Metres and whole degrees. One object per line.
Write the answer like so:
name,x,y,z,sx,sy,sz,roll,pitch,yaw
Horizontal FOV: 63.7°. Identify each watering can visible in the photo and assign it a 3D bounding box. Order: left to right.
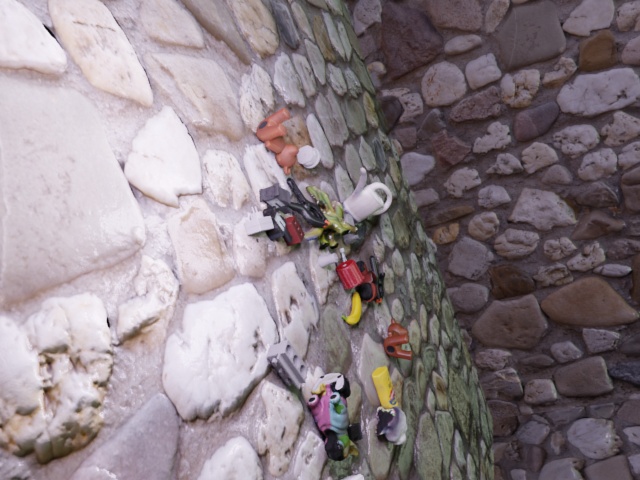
watering can,0.178,-0.178,2.187,0.343,0.223,0.106,37,22,-53

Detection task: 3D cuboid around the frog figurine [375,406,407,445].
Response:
frog figurine,0.284,0.698,1.910,0.157,0.122,0.140,46,13,-28

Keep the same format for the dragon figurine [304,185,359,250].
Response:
dragon figurine,0.006,-0.097,1.917,0.410,0.121,0.246,6,51,-61
